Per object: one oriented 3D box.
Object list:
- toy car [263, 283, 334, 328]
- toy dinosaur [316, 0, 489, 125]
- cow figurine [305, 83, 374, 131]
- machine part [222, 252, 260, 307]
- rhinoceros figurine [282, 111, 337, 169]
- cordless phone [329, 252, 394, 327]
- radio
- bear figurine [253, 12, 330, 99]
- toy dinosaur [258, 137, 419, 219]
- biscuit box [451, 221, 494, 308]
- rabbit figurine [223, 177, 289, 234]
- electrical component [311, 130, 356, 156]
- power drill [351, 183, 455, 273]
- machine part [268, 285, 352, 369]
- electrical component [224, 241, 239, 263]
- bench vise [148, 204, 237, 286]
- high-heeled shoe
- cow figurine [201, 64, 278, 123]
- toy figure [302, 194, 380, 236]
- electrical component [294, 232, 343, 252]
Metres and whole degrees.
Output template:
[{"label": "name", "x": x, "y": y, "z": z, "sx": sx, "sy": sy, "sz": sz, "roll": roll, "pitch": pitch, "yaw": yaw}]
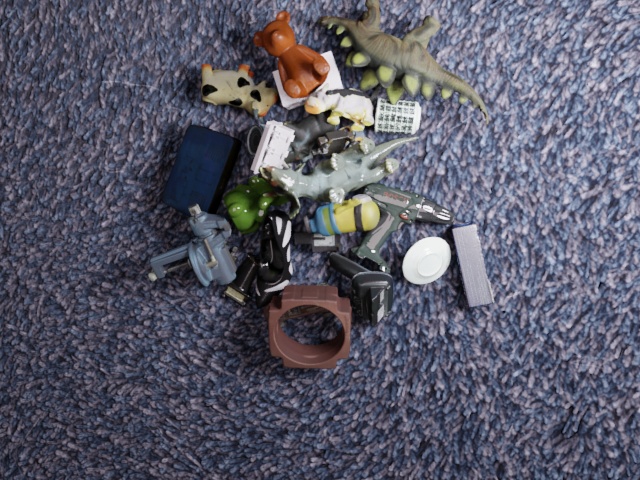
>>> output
[{"label": "toy car", "x": -0.050, "y": 0.170, "z": 1.382, "sx": 0.202, "sy": 0.053, "sz": 0.089, "roll": -13, "pitch": 90, "yaw": 10}, {"label": "toy dinosaur", "x": 0.192, "y": -0.414, "z": 1.239, "sx": 0.472, "sy": 0.105, "sz": 0.198, "roll": 26, "pitch": 82, "yaw": 13}, {"label": "cow figurine", "x": 0.046, "y": -0.325, "z": 1.270, "sx": 0.167, "sy": 0.068, "sz": 0.098, "roll": 13, "pitch": 73, "yaw": -22}, {"label": "machine part", "x": -0.199, "y": 0.102, "z": 1.405, "sx": 0.084, "sy": 0.039, "sz": 0.138, "roll": 28, "pitch": 101, "yaw": 13}, {"label": "rhinoceros figurine", "x": -0.046, "y": -0.252, "z": 1.335, "sx": 0.190, "sy": 0.073, "sz": 0.112, "roll": -38, "pitch": 99, "yaw": 8}, {"label": "cordless phone", "x": 0.091, "y": 0.117, "z": 1.346, "sx": 0.184, "sy": 0.089, "sz": 0.146, "roll": 31, "pitch": 144, "yaw": 32}, {"label": "radio", "x": -0.305, "y": -0.173, "z": 1.378, "sx": 0.131, "sy": 0.073, "sz": 0.229, "roll": 23, "pitch": 97, "yaw": 6}, {"label": "bear figurine", "x": -0.069, "y": -0.426, "z": 1.228, "sx": 0.120, "sy": 0.132, "sz": 0.195, "roll": -34, "pitch": 96, "yaw": 8}, {"label": "toy dinosaur", "x": 0.047, "y": -0.156, "z": 1.275, "sx": 0.405, "sy": 0.192, "sz": 0.131, "roll": -21, "pitch": 98, "yaw": -34}, {"label": "biscuit box", "x": 0.368, "y": 0.057, "z": 1.304, "sx": 0.063, "sy": 0.059, "sz": 0.202, "roll": -12, "pitch": 94, "yaw": 10}, {"label": "rabbit figurine", "x": -0.150, "y": -0.108, "z": 1.334, "sx": 0.170, "sy": 0.159, "sz": 0.121, "roll": -26, "pitch": 81, "yaw": -5}, {"label": "electrical component", "x": 0.036, "y": -0.230, "z": 1.290, "sx": 0.102, "sy": 0.078, "sz": 0.045, "roll": -12, "pitch": 60, "yaw": -27}, {"label": "power drill", "x": 0.186, "y": -0.024, "z": 1.315, "sx": 0.232, "sy": 0.086, "sz": 0.207, "roll": 28, "pitch": 103, "yaw": 6}, {"label": "machine part", "x": -0.024, "y": 0.212, "z": 1.323, "sx": 0.201, "sy": 0.087, "sz": 0.201, "roll": 1, "pitch": 112, "yaw": 2}, {"label": "electrical component", "x": -0.253, "y": 0.050, "z": 1.415, "sx": 0.063, "sy": 0.021, "sz": 0.094, "roll": 27, "pitch": 100, "yaw": 5}, {"label": "bench vise", "x": -0.323, "y": 0.031, "z": 1.336, "sx": 0.241, "sy": 0.129, "sz": 0.223, "roll": -20, "pitch": 122, "yaw": 2}, {"label": "high-heeled shoe", "x": -0.128, "y": 0.050, "z": 1.324, "sx": 0.086, "sy": 0.145, "sz": 0.248, "roll": 19, "pitch": 86, "yaw": 27}, {"label": "cow figurine", "x": -0.200, "y": -0.365, "z": 1.337, "sx": 0.195, "sy": 0.085, "sz": 0.127, "roll": 5, "pitch": 90, "yaw": 6}, {"label": "toy figure", "x": 0.052, "y": -0.051, "z": 1.276, "sx": 0.180, "sy": 0.082, "sz": 0.089, "roll": -17, "pitch": 105, "yaw": 15}, {"label": "electrical component", "x": -0.003, "y": -0.004, "z": 1.359, "sx": 0.119, "sy": 0.048, "sz": 0.074, "roll": -4, "pitch": 94, "yaw": 9}]
